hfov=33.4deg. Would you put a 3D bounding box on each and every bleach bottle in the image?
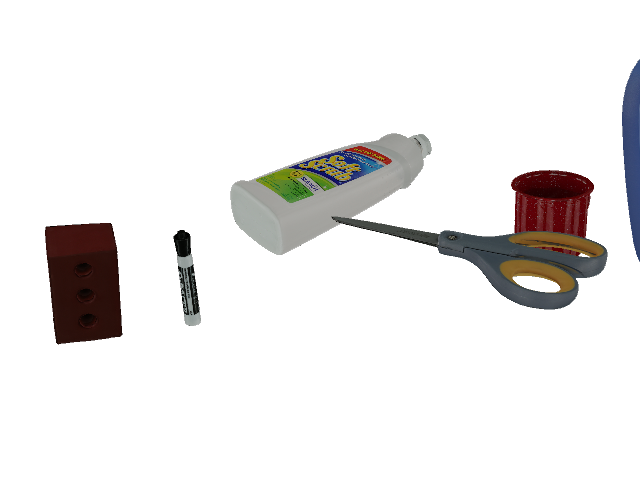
[{"bbox_3d":[0.024,-0.071,1.257,0.250,0.068,0.103,-27,44,-28],"label":"bleach bottle"}]

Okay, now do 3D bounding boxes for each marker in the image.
[{"bbox_3d":[-0.151,0.042,1.206,0.020,0.121,0.020,-3,30,1],"label":"marker"}]

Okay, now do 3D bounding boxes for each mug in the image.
[{"bbox_3d":[0.276,-0.032,1.247,0.093,0.081,0.117,20,33,41],"label":"mug"}]

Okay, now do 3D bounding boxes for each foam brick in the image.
[{"bbox_3d":[-0.184,0.032,0.830,0.053,0.078,0.051,-6,27,-13],"label":"foam brick"}]

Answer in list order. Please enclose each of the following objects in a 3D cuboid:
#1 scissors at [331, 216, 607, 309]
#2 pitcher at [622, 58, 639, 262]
[{"bbox_3d":[0.098,0.013,0.751,0.202,0.016,0.096,4,30,11],"label":"scissors"},{"bbox_3d":[0.250,-0.020,0.604,0.149,0.243,0.144,-1,22,16],"label":"pitcher"}]
